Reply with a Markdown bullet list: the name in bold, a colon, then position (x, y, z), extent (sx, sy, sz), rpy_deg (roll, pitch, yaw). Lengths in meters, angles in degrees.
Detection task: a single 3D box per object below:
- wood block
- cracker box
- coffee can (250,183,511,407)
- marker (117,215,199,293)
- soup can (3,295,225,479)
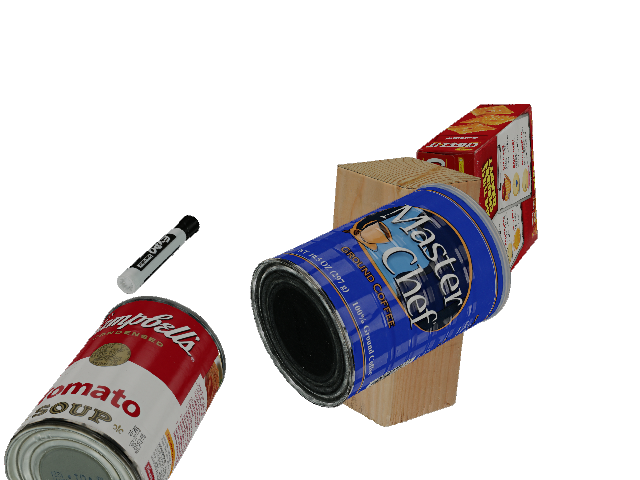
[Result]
- **wood block**: position (0.067, 0.041, 0.917), extent (0.090, 0.206, 0.090), rpy_deg (-9, 22, -39)
- **cracker box**: position (0.172, -0.046, 1.151), extent (0.072, 0.164, 0.213), rpy_deg (3, 20, 26)
- **coffee can**: position (0.040, 0.033, 0.702), extent (0.140, 0.103, 0.103), rpy_deg (-25, 14, -31)
- **marker**: position (-0.143, 0.010, 0.960), extent (0.020, 0.020, 0.121), rpy_deg (0, 28, 26)
- **soup can**: position (-0.093, 0.081, 0.496), extent (0.069, 0.068, 0.102), rpy_deg (0, 28, 17)
